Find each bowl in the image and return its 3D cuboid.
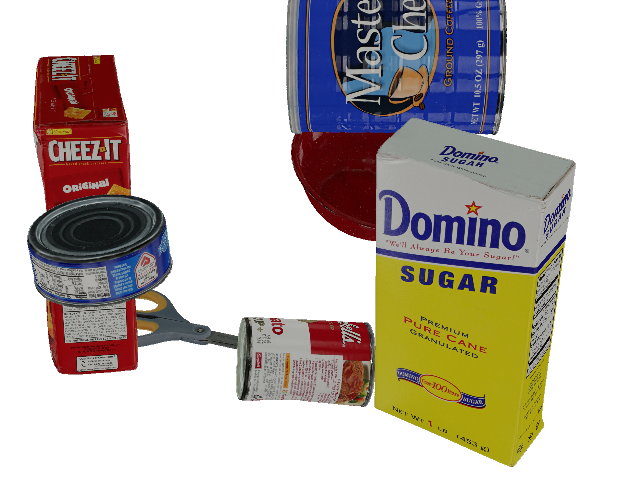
[{"bbox_3d":[0.047,-0.052,0.977,0.162,0.162,0.055,0,-41,-16],"label":"bowl"}]

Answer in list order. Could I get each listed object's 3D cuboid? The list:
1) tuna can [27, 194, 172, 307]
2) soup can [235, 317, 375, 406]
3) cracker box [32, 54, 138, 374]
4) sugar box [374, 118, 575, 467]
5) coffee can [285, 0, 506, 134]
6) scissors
[{"bbox_3d":[-0.136,0.004,0.658,0.086,0.034,0.086,-2,30,1],"label":"tuna can"},{"bbox_3d":[-0.013,0.097,0.852,0.102,0.068,0.068,4,-1,-10],"label":"soup can"},{"bbox_3d":[-0.191,-0.024,0.864,0.072,0.214,0.164,-4,27,-13],"label":"cracker box"},{"bbox_3d":[0.076,0.030,0.565,0.093,0.176,0.048,19,42,28],"label":"sugar box"},{"bbox_3d":[0.050,-0.124,0.726,0.140,0.103,0.103,1,0,3],"label":"coffee can"},{"bbox_3d":[-0.123,0.080,1.039,0.201,0.016,0.096,3,32,-3],"label":"scissors"}]
